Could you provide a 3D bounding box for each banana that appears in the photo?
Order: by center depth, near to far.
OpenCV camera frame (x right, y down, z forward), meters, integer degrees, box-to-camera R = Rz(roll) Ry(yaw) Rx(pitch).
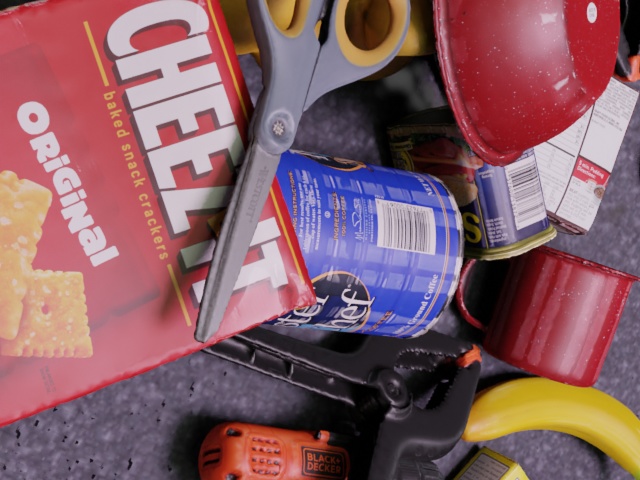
[{"bbox_3d":[0.174,0.131,0.761,0.197,0.037,0.069,21,43,-26],"label":"banana"}]

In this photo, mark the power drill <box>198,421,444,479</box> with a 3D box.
[{"bbox_3d":[0.008,0.208,0.641,0.184,0.057,0.187,16,60,-34],"label":"power drill"}]

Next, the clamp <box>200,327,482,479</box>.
[{"bbox_3d":[0.027,0.093,0.654,0.209,0.036,0.164,-24,77,-49],"label":"clamp"}]

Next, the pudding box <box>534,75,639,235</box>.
[{"bbox_3d":[0.162,-0.070,0.735,0.089,0.039,0.113,23,84,-30],"label":"pudding box"}]

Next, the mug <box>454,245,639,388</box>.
[{"bbox_3d":[0.148,0.045,0.723,0.117,0.093,0.081,18,94,0],"label":"mug"}]

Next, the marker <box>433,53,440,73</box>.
[{"bbox_3d":[0.086,-0.112,0.694,0.020,0.020,0.121,-32,112,-22],"label":"marker"}]

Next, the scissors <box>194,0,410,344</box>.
[{"bbox_3d":[-0.004,-0.052,0.472,0.096,0.016,0.202,8,83,-34],"label":"scissors"}]

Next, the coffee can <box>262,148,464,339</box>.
[{"bbox_3d":[-0.004,0.001,0.612,0.140,0.103,0.103,8,94,-31],"label":"coffee can"}]

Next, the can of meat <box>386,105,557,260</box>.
[{"bbox_3d":[0.091,-0.038,0.662,0.057,0.102,0.084,-21,105,-29],"label":"can of meat"}]

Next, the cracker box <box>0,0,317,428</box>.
[{"bbox_3d":[-0.127,-0.012,0.463,0.213,0.072,0.164,-20,96,-20],"label":"cracker box"}]

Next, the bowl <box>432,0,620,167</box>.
[{"bbox_3d":[0.117,-0.119,0.559,0.161,0.055,0.162,-5,96,-57],"label":"bowl"}]

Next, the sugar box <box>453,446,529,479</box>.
[{"bbox_3d":[0.087,0.238,0.735,0.176,0.048,0.093,-41,117,-15],"label":"sugar box"}]

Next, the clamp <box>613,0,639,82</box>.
[{"bbox_3d":[0.217,-0.200,0.746,0.120,0.039,0.171,-18,110,-21],"label":"clamp"}]
